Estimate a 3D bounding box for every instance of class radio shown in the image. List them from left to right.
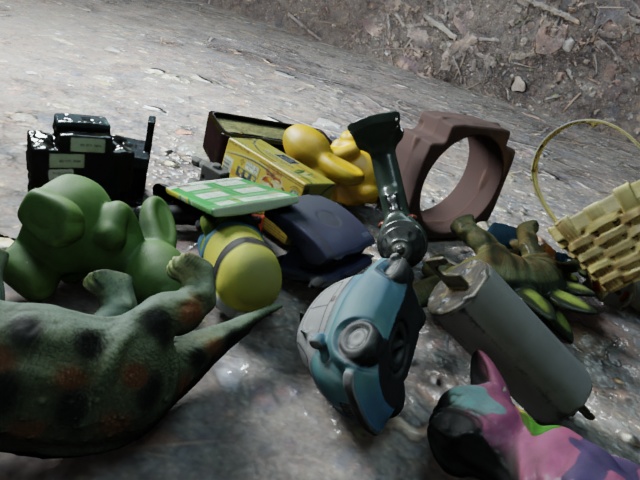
[{"bbox_3d":[-0.089,-0.166,0.982,0.229,0.073,0.131,3,29,-22],"label":"radio"}]

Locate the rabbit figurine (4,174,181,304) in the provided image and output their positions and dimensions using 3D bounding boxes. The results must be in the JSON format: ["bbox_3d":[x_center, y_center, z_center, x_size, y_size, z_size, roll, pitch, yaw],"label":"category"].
[{"bbox_3d":[-0.211,0.018,0.560,0.170,0.121,0.159,33,19,-7],"label":"rabbit figurine"}]

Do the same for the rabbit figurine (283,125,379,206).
[{"bbox_3d":[0.011,-0.117,0.871,0.173,0.122,0.162,30,30,-36],"label":"rabbit figurine"}]

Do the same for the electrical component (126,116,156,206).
[{"bbox_3d":[-0.258,-0.113,0.739,0.048,0.119,0.075,7,30,-18],"label":"electrical component"}]

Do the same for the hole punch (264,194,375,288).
[{"bbox_3d":[-0.001,-0.002,0.668,0.116,0.092,0.142,12,17,32],"label":"hole punch"}]

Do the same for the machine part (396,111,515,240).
[{"bbox_3d":[0.209,-0.106,0.890,0.201,0.201,0.087,-3,29,-32],"label":"machine part"}]

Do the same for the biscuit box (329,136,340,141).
[{"bbox_3d":[0.077,-0.145,1.016,0.059,0.062,0.203,4,21,-30],"label":"biscuit box"}]

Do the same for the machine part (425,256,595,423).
[{"bbox_3d":[0.191,0.102,0.542,0.243,0.079,0.079,44,24,-11],"label":"machine part"}]

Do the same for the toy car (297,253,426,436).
[{"bbox_3d":[0.032,0.087,0.500,0.103,0.109,0.162,2,47,27],"label":"toy car"}]

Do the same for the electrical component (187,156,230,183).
[{"bbox_3d":[-0.158,-0.083,0.796,0.094,0.063,0.021,32,30,25],"label":"electrical component"}]

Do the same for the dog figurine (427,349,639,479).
[{"bbox_3d":[0.195,0.186,0.436,0.191,0.108,0.219,2,28,-24],"label":"dog figurine"}]

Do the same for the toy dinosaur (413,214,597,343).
[{"bbox_3d":[0.235,0.059,0.705,0.471,0.105,0.199,-6,38,-29],"label":"toy dinosaur"}]

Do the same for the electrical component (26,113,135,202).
[{"bbox_3d":[-0.289,-0.082,0.647,0.115,0.134,0.058,-3,33,-36],"label":"electrical component"}]

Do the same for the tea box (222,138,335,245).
[{"bbox_3d":[-0.070,-0.075,0.788,0.170,0.098,0.068,35,27,31],"label":"tea box"}]

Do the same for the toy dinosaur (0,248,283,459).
[{"bbox_3d":[-0.191,0.092,0.390,0.404,0.131,0.192,14,63,-30],"label":"toy dinosaur"}]

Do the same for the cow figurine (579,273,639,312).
[{"bbox_3d":[0.510,0.066,0.860,0.195,0.085,0.127,-3,38,-28],"label":"cow figurine"}]

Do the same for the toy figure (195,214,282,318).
[{"bbox_3d":[-0.097,0.016,0.614,0.082,0.089,0.180,-2,33,-16],"label":"toy figure"}]

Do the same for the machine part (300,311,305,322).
[{"bbox_3d":[0.028,0.083,0.612,0.084,0.039,0.139,31,29,20],"label":"machine part"}]

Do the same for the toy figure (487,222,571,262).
[{"bbox_3d":[0.347,0.021,0.886,0.155,0.057,0.064,27,34,10],"label":"toy figure"}]

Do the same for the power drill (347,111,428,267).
[{"bbox_3d":[0.099,-0.063,0.724,0.086,0.207,0.232,-19,-9,11],"label":"power drill"}]
